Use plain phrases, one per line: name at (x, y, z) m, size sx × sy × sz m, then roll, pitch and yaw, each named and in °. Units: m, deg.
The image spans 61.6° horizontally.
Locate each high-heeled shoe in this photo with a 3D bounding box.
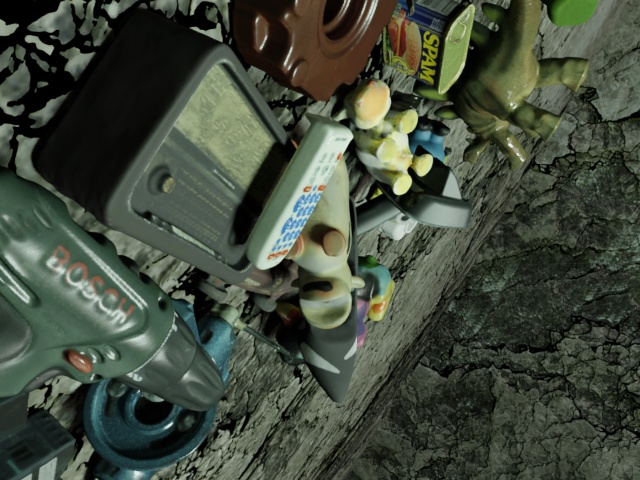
high-heeled shoe at (0.027, 0.067, 0.679) m, size 0.086 × 0.249 × 0.145 m, roll 0°, pitch 152°, yaw -26°

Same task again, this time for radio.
radio at (-0.091, -0.050, 0.419) m, size 0.131 × 0.073 × 0.229 m, roll -56°, pitch 158°, yaw -5°

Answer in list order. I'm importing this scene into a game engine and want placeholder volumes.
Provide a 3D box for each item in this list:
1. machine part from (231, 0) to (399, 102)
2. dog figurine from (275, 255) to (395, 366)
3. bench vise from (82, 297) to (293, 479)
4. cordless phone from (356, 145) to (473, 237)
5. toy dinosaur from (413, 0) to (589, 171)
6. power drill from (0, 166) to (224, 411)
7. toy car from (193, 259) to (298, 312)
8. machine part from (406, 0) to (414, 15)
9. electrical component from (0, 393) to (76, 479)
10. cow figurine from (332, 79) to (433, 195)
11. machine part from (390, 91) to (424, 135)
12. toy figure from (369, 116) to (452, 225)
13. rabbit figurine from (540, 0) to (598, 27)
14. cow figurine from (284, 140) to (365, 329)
machine part at (0.007, -0.202, 0.446) m, size 0.179 × 0.056 × 0.179 m, roll -47°, pitch 157°, yaw -27°
dog figurine at (0.017, 0.104, 0.831) m, size 0.191 × 0.109 × 0.219 m, roll -59°, pitch 156°, yaw 7°
bench vise at (-0.136, 0.122, 0.513) m, size 0.224 × 0.129 × 0.240 m, roll -45°, pitch 160°, yaw -34°
cordless phone at (0.096, -0.036, 0.731) m, size 0.184 × 0.147 × 0.088 m, roll -30°, pitch 120°, yaw 2°
toy dinosaur at (0.230, -0.210, 0.705) m, size 0.105 × 0.199 × 0.471 m, roll -62°, pitch 170°, yaw -14°
power drill at (-0.183, 0.089, 0.320) m, size 0.207 × 0.086 × 0.231 m, roll -36°, pitch 125°, yaw -17°
toy car at (-0.070, 0.034, 0.617) m, size 0.089 × 0.053 × 0.202 m, roll -54°, pitch 160°, yaw 0°
machine part at (0.098, -0.314, 0.455) m, size 0.079 × 0.079 × 0.243 m, roll -44°, pitch 155°, yaw -30°
electrical component at (-0.247, 0.177, 0.442) m, size 0.075 × 0.048 × 0.119 m, roll -24°, pitch 143°, yaw -56°
cow figurine at (0.065, -0.133, 0.640) m, size 0.068 × 0.098 × 0.167 m, roll -46°, pitch 139°, yaw -7°
machine part at (0.103, -0.152, 0.735) m, size 0.084 × 0.039 × 0.138 m, roll -48°, pitch 170°, yaw -11°
toy figure at (0.146, -0.105, 0.844) m, size 0.089 × 0.082 × 0.180 m, roll -35°, pitch 149°, yaw -55°
rabbit figurine at (0.250, -0.355, 0.654) m, size 0.121 × 0.170 × 0.159 m, roll 103°, pitch -13°, yaw -45°
cow figurine at (-0.001, -0.002, 0.583) m, size 0.127 × 0.086 × 0.195 m, roll 32°, pitch 53°, yaw -79°
